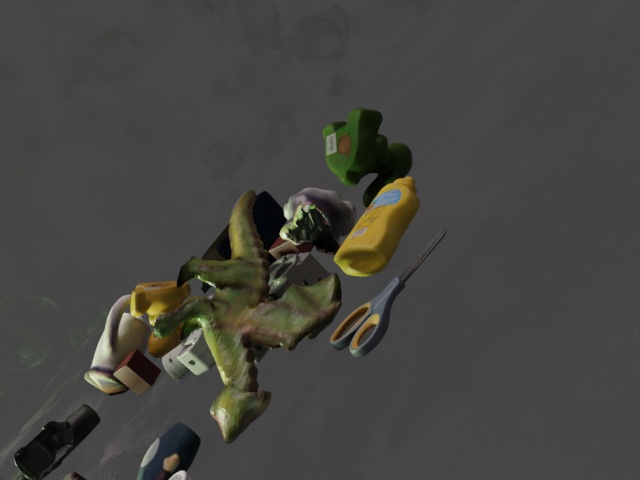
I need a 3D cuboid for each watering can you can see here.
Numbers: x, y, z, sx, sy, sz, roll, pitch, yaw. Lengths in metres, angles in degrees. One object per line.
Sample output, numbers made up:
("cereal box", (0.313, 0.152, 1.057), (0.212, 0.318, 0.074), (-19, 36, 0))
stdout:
("watering can", (-0.476, 0.274, 1.277), (0.340, 0.104, 0.229), (99, -178, -59))

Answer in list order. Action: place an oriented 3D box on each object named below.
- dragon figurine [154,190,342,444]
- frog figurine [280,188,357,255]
("dragon figurine", (-0.084, 0.080, 0.760), (0.243, 0.119, 0.420), (9, 54, 16))
("frog figurine", (0.003, -0.049, 0.972), (0.137, 0.121, 0.162), (-3, 19, 15))
